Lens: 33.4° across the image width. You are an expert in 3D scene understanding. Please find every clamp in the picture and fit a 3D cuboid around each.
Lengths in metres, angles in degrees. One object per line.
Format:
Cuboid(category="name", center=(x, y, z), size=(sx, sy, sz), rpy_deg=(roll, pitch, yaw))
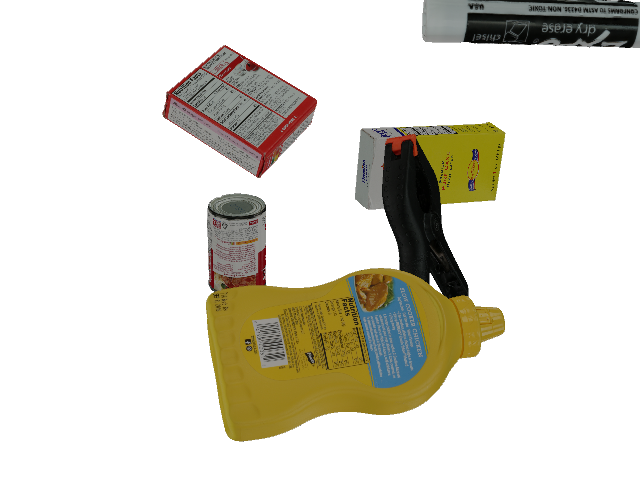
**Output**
Cuboid(category="clamp", center=(0.083, -0.002, 0.923), size=(0.039, 0.171, 0.120), rpy_deg=(-12, 16, 25))

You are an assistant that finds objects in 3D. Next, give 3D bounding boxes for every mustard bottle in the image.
Cuboid(category="mustard bottle", center=(0.026, 0.067, 0.691), size=(0.191, 0.096, 0.058), rpy_deg=(-9, -30, -8))

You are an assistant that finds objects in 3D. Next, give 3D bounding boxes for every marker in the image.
Cuboid(category="marker", center=(0.100, -0.083, 0.405), size=(0.121, 0.020, 0.020), rpy_deg=(2, 0, 1))

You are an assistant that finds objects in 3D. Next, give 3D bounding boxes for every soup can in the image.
Cuboid(category="soup can", center=(-0.096, 0.005, 1.230), size=(0.068, 0.102, 0.068), rpy_deg=(1, 26, -1))

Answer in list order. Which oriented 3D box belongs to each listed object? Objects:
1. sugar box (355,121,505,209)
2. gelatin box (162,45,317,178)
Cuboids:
Cuboid(category="sugar box", center=(0.132, -0.090, 1.292), size=(0.176, 0.093, 0.048), rpy_deg=(-7, 26, -22))
Cuboid(category="gelatin box", center=(-0.059, -0.096, 0.785), size=(0.089, 0.073, 0.030), rpy_deg=(32, -38, 10))
